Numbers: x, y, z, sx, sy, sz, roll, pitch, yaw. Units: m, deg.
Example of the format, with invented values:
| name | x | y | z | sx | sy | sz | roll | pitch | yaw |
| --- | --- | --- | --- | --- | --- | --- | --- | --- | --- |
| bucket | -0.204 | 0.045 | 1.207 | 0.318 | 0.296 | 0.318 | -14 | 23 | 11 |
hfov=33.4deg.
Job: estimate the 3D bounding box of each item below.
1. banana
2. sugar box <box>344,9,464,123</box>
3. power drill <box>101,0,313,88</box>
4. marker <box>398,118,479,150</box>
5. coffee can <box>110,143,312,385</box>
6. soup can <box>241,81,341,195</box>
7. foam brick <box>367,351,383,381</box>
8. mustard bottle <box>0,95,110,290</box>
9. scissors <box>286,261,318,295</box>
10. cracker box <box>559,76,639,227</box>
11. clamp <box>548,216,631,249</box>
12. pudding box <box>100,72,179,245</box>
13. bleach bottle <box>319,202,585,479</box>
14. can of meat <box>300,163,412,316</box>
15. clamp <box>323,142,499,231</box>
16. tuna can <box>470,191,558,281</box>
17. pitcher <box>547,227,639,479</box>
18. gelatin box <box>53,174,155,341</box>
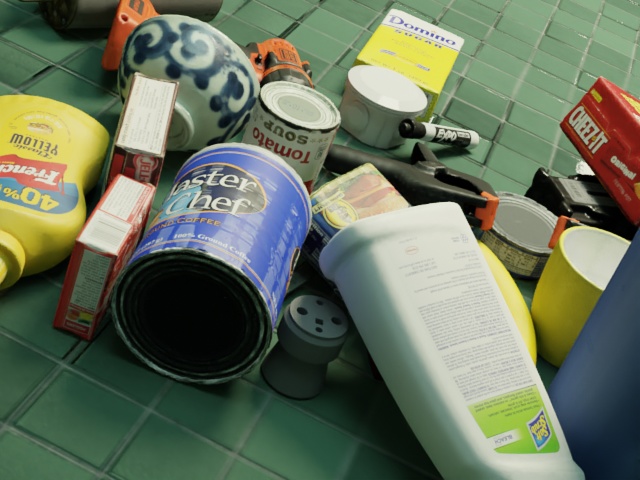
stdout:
| name | x | y | z | sx | sy | sz | roll | pitch | yaw |
| --- | --- | --- | --- | --- | --- | --- | --- | --- | --- |
| banana | 0.127 | 0.047 | 0.837 | 0.069 | 0.037 | 0.198 | -3 | 41 | -25 |
| sugar box | 0.093 | -0.189 | 1.135 | 0.093 | 0.048 | 0.176 | 24 | 35 | 2 |
| power drill | -0.095 | -0.154 | 0.945 | 0.187 | 0.057 | 0.184 | 18 | 22 | -16 |
| marker | 0.114 | -0.102 | 1.025 | 0.120 | 0.020 | 0.020 | 2 | 37 | -50 |
| coffee can | -0.067 | 0.012 | 0.707 | 0.103 | 0.103 | 0.140 | 21 | 34 | -3 |
| soup can | -0.031 | -0.064 | 0.838 | 0.068 | 0.102 | 0.068 | 16 | 35 | -11 |
| foam brick | 0.078 | 0.071 | 0.758 | 0.078 | 0.053 | 0.051 | 13 | 35 | -14 |
| mustard bottle | -0.205 | -0.028 | 0.722 | 0.096 | 0.058 | 0.191 | 16 | 34 | -11 |
| scissors | -0.005 | 0.001 | 0.837 | 0.201 | 0.016 | 0.096 | -14 | 51 | -44 |
| cracker box | 0.349 | -0.049 | 1.023 | 0.213 | 0.072 | 0.164 | 22 | 29 | -33 |
| clamp | 0.290 | 0.024 | 0.893 | 0.209 | 0.036 | 0.165 | 16 | 6 | -25 |
| pudding box | -0.133 | -0.056 | 0.775 | 0.039 | 0.090 | 0.113 | 14 | 34 | -13 |
| bleach bottle | 0.092 | 0.101 | 0.666 | 0.102 | 0.068 | 0.251 | -12 | 68 | -28 |
| can of meat | 0.032 | -0.003 | 0.804 | 0.084 | 0.058 | 0.101 | 47 | 42 | 12 |
| clamp | 0.097 | -0.053 | 0.928 | 0.120 | 0.039 | 0.172 | -17 | 35 | -41 |
| tuna can | 0.173 | -0.004 | 0.934 | 0.086 | 0.034 | 0.086 | 16 | 34 | -11 |
| pitcher | 0.225 | 0.077 | 0.663 | 0.148 | 0.243 | 0.145 | -12 | 47 | -41 |
| gelatin box | -0.139 | 0.010 | 0.695 | 0.030 | 0.073 | 0.089 | 22 | 33 | -4 |
